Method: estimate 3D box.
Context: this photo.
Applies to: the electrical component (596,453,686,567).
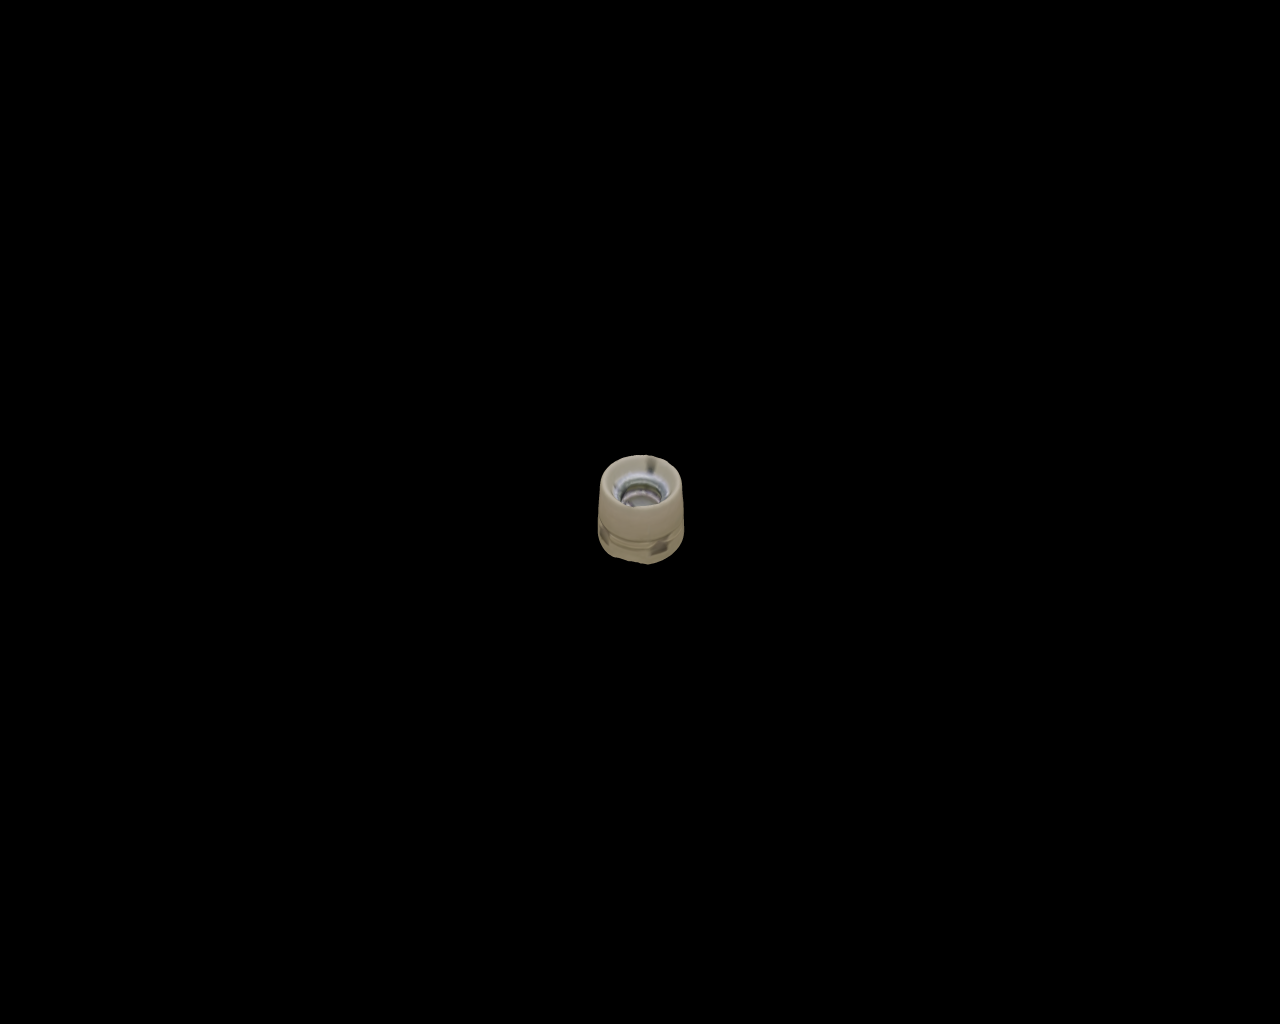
[{"bbox_3d":[0.001,-0.003,0.650,0.055,0.055,0.047,0,-45,0],"label":"electrical component"}]
